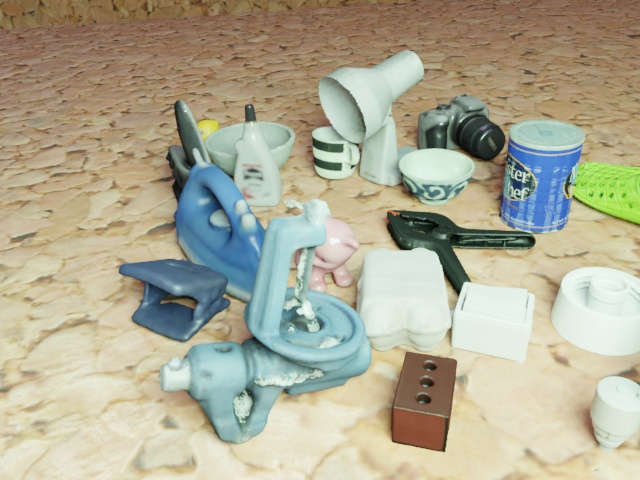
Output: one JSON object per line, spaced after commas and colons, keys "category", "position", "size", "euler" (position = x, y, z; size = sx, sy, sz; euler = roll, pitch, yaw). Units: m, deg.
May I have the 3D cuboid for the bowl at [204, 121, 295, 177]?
{"category": "bowl", "position": [-0.125, -0.158, 1.061], "size": [0.167, 0.075, 0.167], "euler": [-2, 32, 2]}

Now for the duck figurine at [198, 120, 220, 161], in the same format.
{"category": "duck figurine", "position": [-0.208, -0.192, 1.114], "size": [0.105, 0.086, 0.077], "euler": [-16, 34, -19]}

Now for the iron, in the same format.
{"category": "iron", "position": [-0.121, -0.025, 0.783], "size": [0.119, 0.141, 0.257], "euler": [-20, 35, -24]}

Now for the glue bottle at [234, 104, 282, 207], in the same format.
{"category": "glue bottle", "position": [-0.107, -0.137, 0.932], "size": [0.078, 0.173, 0.037], "euler": [2, 32, 9]}

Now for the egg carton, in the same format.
{"category": "egg carton", "position": [0.097, 0.066, 0.682], "size": [0.107, 0.069, 0.150], "euler": [-1, 32, 5]}

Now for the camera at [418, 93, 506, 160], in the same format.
{"category": "camera", "position": [0.274, -0.210, 1.080], "size": [0.143, 0.101, 0.136], "euler": [-13, 33, -14]}

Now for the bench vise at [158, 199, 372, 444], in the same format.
{"category": "bench vise", "position": [-0.041, 0.080, 0.530], "size": [0.121, 0.220, 0.208], "euler": [25, 42, 38]}

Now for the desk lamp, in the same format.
{"category": "desk lamp", "position": [0.106, -0.207, 0.985], "size": [0.204, 0.214, 0.117], "euler": [-23, 37, -28]}

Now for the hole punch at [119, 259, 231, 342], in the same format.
{"category": "hole punch", "position": [-0.178, 0.055, 0.707], "size": [0.108, 0.091, 0.101], "euler": [15, 36, 27]}

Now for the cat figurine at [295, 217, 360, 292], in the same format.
{"category": "cat figurine", "position": [0.007, 0.003, 0.747], "size": [0.067, 0.118, 0.127], "euler": [-13, 33, -14]}

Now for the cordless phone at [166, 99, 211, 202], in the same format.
{"category": "cordless phone", "position": [-0.213, -0.155, 0.960], "size": [0.094, 0.185, 0.147], "euler": [-17, 34, -20]}
